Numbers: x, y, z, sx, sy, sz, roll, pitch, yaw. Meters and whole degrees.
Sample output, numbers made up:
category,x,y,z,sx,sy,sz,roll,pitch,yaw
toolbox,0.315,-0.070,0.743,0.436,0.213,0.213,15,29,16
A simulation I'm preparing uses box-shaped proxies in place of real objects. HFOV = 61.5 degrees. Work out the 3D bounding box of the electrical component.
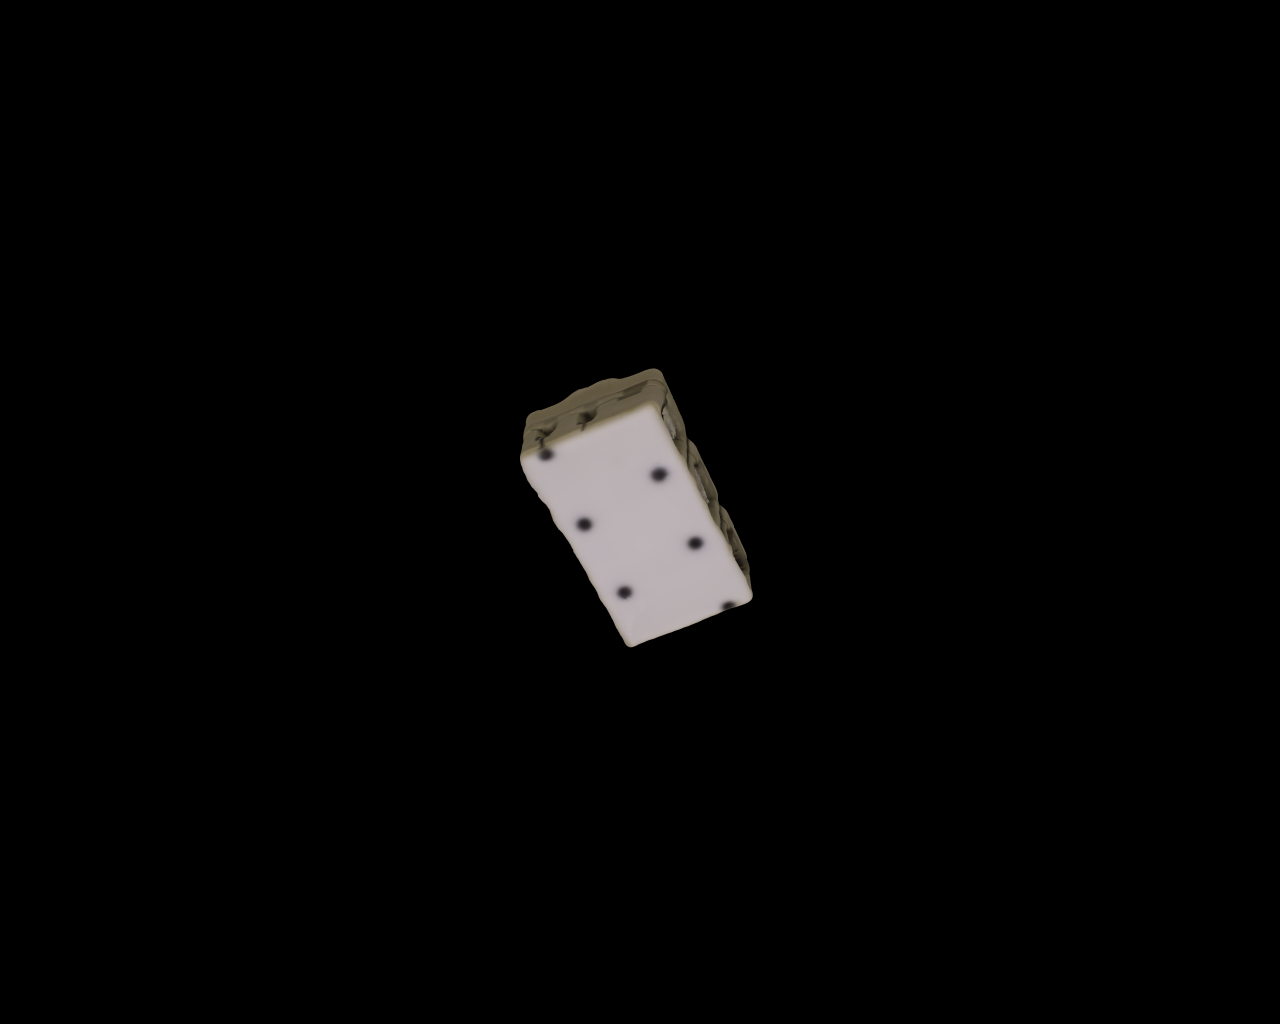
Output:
category,x,y,z,sx,sy,sz,roll,pitch,yaw
electrical component,0.001,-0.003,0.650,0.089,0.150,0.062,-21,28,12
